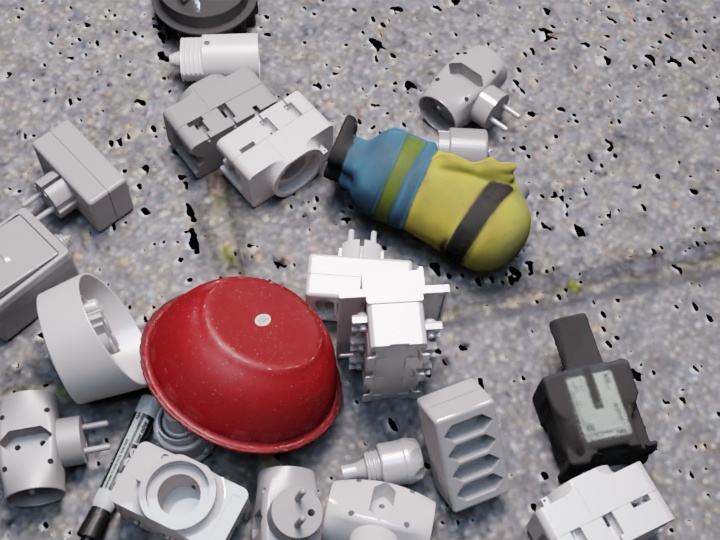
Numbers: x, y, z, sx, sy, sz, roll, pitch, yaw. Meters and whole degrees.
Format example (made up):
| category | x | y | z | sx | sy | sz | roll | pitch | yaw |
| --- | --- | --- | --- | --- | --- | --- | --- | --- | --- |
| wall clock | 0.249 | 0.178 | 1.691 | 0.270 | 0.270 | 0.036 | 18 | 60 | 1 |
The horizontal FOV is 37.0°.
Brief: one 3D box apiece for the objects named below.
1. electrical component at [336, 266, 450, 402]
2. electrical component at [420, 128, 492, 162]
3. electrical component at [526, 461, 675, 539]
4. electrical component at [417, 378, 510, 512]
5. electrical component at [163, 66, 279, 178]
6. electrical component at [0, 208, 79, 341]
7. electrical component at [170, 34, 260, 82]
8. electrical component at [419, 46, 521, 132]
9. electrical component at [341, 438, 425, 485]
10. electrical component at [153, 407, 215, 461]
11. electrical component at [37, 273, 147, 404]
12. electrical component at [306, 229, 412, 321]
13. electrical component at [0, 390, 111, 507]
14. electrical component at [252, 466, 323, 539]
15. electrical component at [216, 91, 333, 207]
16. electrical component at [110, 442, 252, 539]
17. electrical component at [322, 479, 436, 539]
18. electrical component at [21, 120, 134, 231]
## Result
| category | x | y | z | sx | sy | sz | roll | pitch | yaw |
| --- | --- | --- | --- | --- | --- | --- | --- | --- | --- |
| electrical component | 0.023 | 0.053 | 0.812 | 0.079 | 0.121 | 0.063 | -3 | 65 | -4 |
| electrical component | 0.078 | -0.105 | 0.943 | 0.078 | 0.040 | 0.040 | 3 | 62 | -1 |
| electrical component | 0.173 | 0.181 | 0.788 | 0.089 | 0.050 | 0.055 | -22 | 65 | -13 |
| electrical component | 0.070 | 0.122 | 0.809 | 0.047 | 0.083 | 0.075 | -19 | 26 | -12 |
| electrical component | -0.123 | -0.133 | 0.946 | 0.089 | 0.050 | 0.055 | -32 | 68 | -18 |
| electrical component | -0.273 | -0.003 | 0.865 | 0.062 | 0.061 | 0.096 | 41 | 68 | 18 |
| electrical component | -0.133 | -0.193 | 0.982 | 0.081 | 0.043 | 0.043 | -2 | 62 | -3 |
| electrical component | 0.107 | -0.153 | 0.968 | 0.079 | 0.043 | 0.077 | 37 | 67 | 17 |
| electrical component | 0.016 | 0.148 | 0.810 | 0.061 | 0.035 | 0.035 | -10 | 63 | -5 |
| electrical component | -0.134 | 0.116 | 0.806 | 0.048 | 0.062 | 0.048 | 0 | 62 | 0 |
| electrical component | -0.204 | 0.052 | 0.821 | 0.064 | 0.099 | 0.099 | -20 | 64 | -6 |
| electrical component | 0.000 | 0.000 | 0.881 | 0.083 | 0.047 | 0.075 | 4 | 62 | 0 |
| electrical component | -0.227 | 0.130 | 0.806 | 0.079 | 0.043 | 0.077 | -9 | 63 | -7 |
| electrical component | -0.049 | 0.178 | 0.767 | 0.043 | 0.079 | 0.077 | 7 | 61 | -14 |
| electrical component | -0.070 | -0.102 | 0.931 | 0.089 | 0.050 | 0.055 | -36 | 69 | -19 |
| electrical component | -0.129 | 0.169 | 0.782 | 0.089 | 0.055 | 0.050 | 23 | 64 | 10 |
| electrical component | 0.011 | 0.193 | 0.771 | 0.077 | 0.043 | 0.079 | 11 | 34 | 4 |
| electrical component | -0.249 | -0.069 | 0.909 | 0.076 | 0.047 | 0.083 | -39 | 70 | -20 |
